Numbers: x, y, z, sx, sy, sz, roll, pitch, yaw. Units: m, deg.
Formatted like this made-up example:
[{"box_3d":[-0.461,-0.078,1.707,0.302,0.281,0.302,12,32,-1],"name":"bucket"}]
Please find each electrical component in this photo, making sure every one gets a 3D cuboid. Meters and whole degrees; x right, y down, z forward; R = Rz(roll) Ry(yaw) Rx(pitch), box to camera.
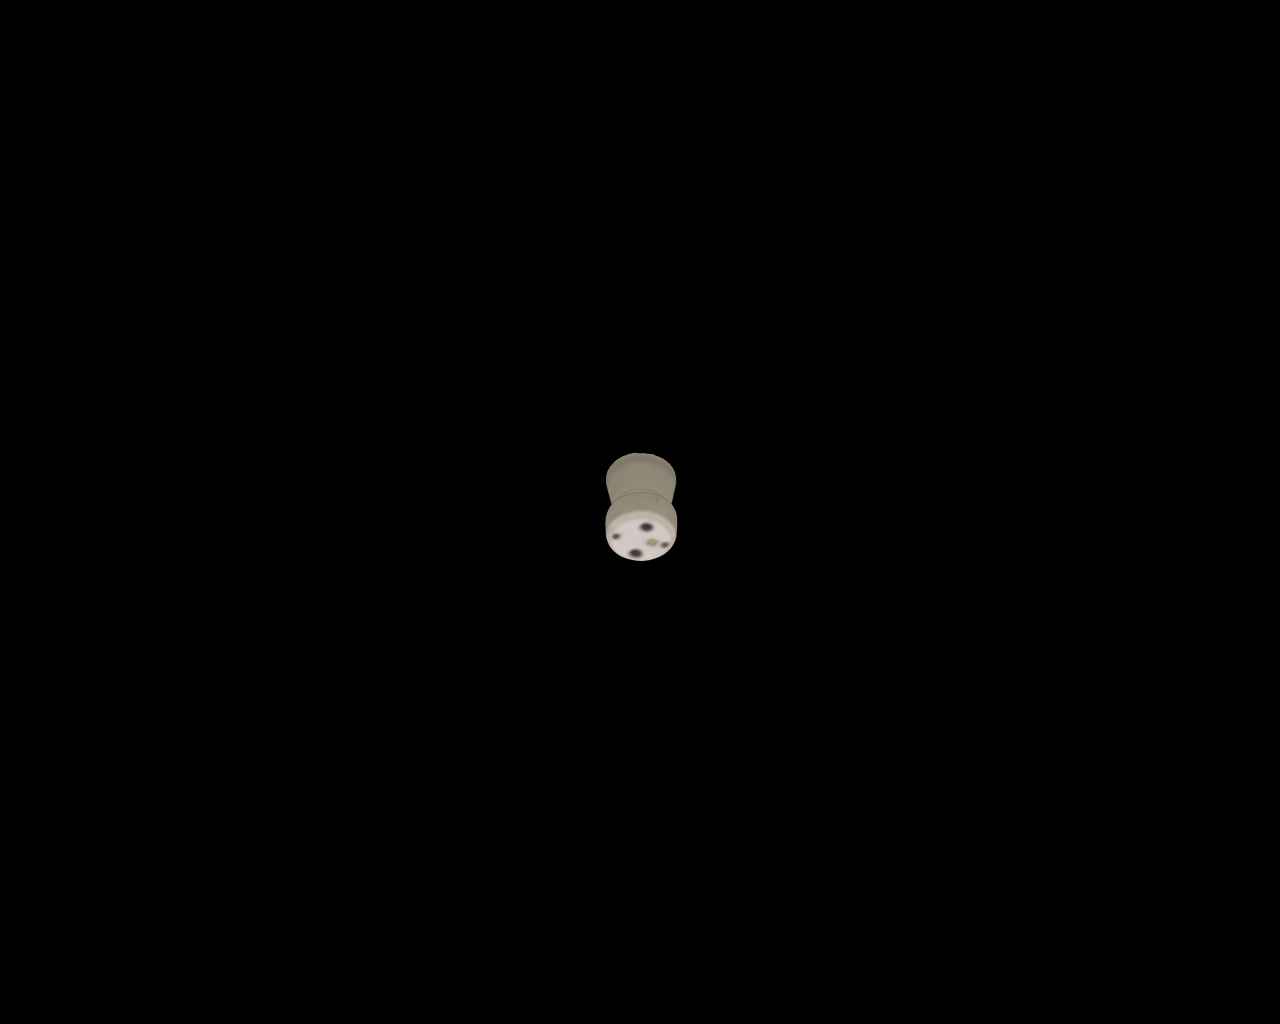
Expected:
[{"box_3d":[0.001,-0.003,0.650,0.045,0.044,0.055,0,44,0],"name":"electrical component"}]
